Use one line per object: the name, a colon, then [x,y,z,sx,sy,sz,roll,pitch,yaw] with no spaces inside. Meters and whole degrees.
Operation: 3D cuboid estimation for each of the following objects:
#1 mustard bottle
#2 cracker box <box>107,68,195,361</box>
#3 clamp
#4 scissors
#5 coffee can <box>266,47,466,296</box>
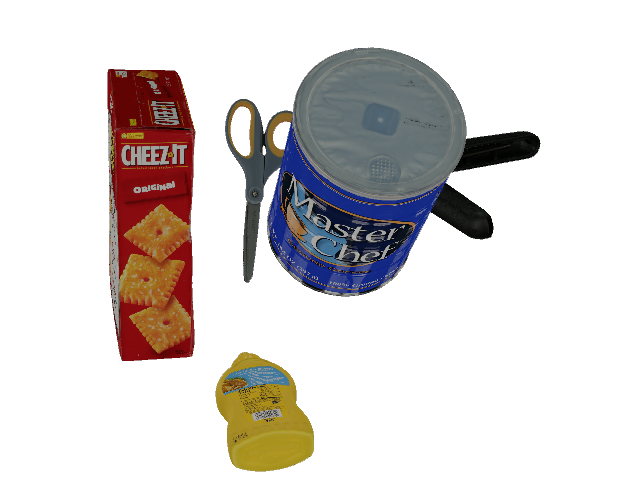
mustard bottle: [-0.074,0.190,1.260,0.096,0.058,0.192,-9,29,-11]
cracker box: [-0.150,-0.026,0.944,0.072,0.214,0.164,-2,26,-13]
clamp: [0.083,-0.068,0.943,0.210,0.036,0.164,15,36,27]
scissors: [-0.055,-0.060,1.171,0.096,0.202,0.016,-10,-8,-11]
coffee can: [0.024,-0.039,0.678,0.102,0.103,0.140,0,-27,-10]
